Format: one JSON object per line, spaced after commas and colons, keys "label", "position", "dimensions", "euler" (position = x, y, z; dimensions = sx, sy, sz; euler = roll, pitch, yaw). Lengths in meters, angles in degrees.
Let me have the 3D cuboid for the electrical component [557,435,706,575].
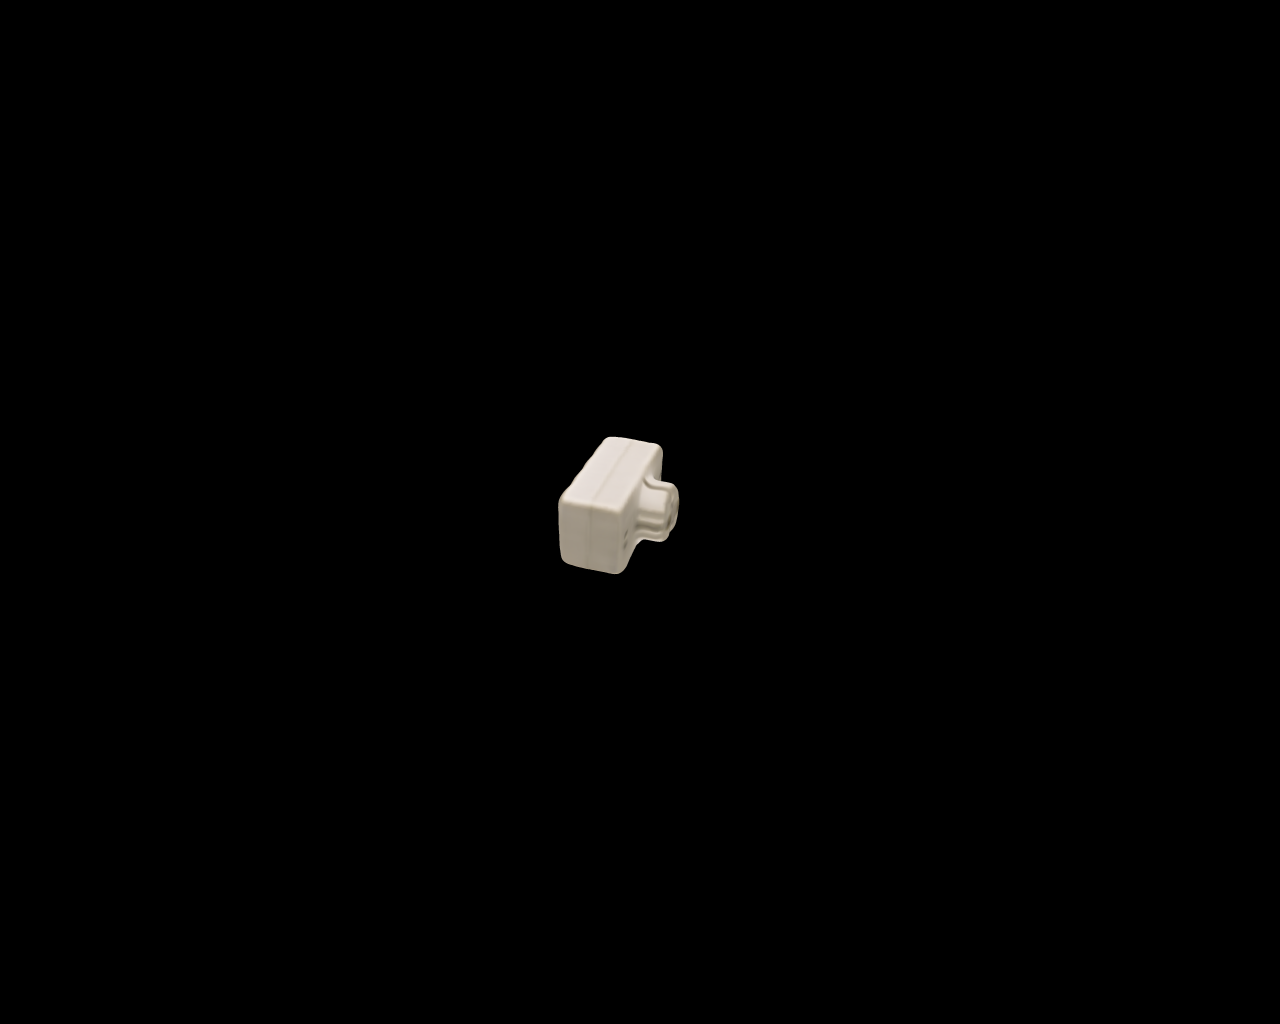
{"label": "electrical component", "position": [0.001, -0.003, 0.650], "dimensions": [0.076, 0.047, 0.083], "euler": [10, 35, 15]}
